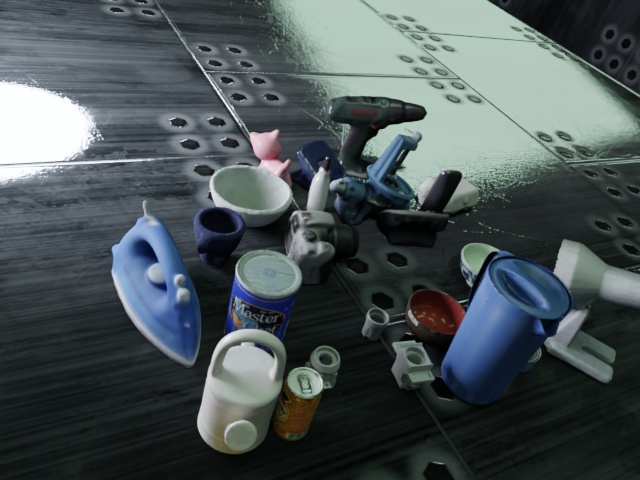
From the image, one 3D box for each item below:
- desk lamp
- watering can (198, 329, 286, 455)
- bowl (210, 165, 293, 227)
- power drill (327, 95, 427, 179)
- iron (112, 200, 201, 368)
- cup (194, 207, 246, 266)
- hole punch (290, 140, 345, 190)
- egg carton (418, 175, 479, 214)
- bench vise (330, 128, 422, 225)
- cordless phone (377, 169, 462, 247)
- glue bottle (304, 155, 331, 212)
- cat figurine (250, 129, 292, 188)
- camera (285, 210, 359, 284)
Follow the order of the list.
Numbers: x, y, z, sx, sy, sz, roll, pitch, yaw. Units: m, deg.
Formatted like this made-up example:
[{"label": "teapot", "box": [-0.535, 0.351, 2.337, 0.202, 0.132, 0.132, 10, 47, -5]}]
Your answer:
[{"label": "desk lamp", "box": [0.499, 0.123, 1.067, 0.203, 0.213, 0.118, 29, 39, 14]}, {"label": "watering can", "box": [-0.098, 0.195, 0.754, 0.101, 0.194, 0.172, -5, 43, -27]}, {"label": "bowl", "box": [-0.144, -0.078, 1.168, 0.167, 0.075, 0.167, 11, 38, -9]}, {"label": "power drill", "box": [0.119, -0.255, 1.383, 0.230, 0.208, 0.075, 12, 38, -8]}, {"label": "iron", "box": [-0.242, 0.061, 0.903, 0.119, 0.141, 0.257, -12, 47, -33]}, {"label": "cup", "box": [-0.190, 0.008, 1.027, 0.091, 0.095, 0.118, 22, 38, 6]}, {"label": "hole punch", "box": [0.000, -0.169, 1.326, 0.101, 0.091, 0.109, 36, 41, 22]}, {"label": "egg carton", "box": [0.314, -0.110, 1.397, 0.151, 0.069, 0.107, -18, 50, -37]}, {"label": "bench vise", "box": [0.133, -0.130, 1.226, 0.208, 0.220, 0.121, -20, 51, -39]}, {"label": "cordless phone", "box": [0.216, -0.082, 1.228, 0.148, 0.185, 0.094, 0, 41, -21]}, {"label": "glue bottle", "box": [-0.003, -0.099, 1.170, 0.037, 0.173, 0.078, 10, 38, -10]}, {"label": "cat figurine", "box": [-0.107, -0.187, 1.283, 0.067, 0.118, 0.127, -19, 50, -38]}, {"label": "camera", "box": [0.010, 0.004, 1.108, 0.137, 0.101, 0.143, 4, 40, -18]}]
